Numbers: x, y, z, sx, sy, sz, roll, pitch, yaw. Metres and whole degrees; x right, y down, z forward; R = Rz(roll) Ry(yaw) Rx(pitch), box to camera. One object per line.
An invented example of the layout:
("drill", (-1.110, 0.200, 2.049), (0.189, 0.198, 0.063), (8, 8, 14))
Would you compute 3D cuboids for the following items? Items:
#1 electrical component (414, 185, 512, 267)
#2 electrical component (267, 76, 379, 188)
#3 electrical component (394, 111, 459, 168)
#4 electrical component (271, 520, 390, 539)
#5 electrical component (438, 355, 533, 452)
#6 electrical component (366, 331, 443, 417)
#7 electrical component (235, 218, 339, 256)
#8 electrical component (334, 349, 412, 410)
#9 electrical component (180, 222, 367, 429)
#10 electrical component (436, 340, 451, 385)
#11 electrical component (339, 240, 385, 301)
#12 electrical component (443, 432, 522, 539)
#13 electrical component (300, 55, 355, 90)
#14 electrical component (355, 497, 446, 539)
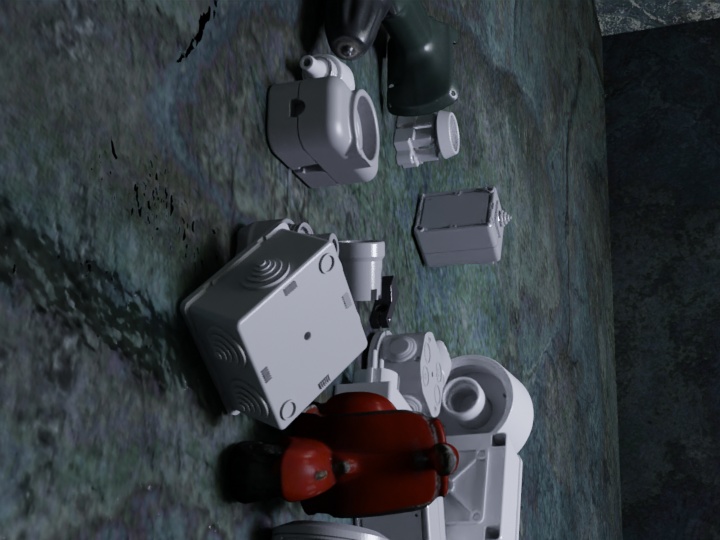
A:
("electrical component", (0.111, -0.042, 1.113), (0.061, 0.096, 0.061), (-77, 155, -43))
("electrical component", (-0.022, -0.100, 0.790), (0.095, 0.059, 0.053), (41, 47, -64))
("electrical component", (0.068, -0.133, 1.074), (0.048, 0.055, 0.066), (64, 27, -46))
("electrical component", (-0.019, 0.191, 0.687), (0.080, 0.080, 0.051), (50, 44, -60))
("electrical component", (0.108, 0.134, 1.045), (0.060, 0.108, 0.108), (49, 39, -50))
("electrical component", (0.039, 0.092, 0.931), (0.080, 0.051, 0.080), (-5, 90, -72))
("electrical component", (-0.045, -0.012, 0.691), (0.043, 0.062, 0.043), (-5, 90, -72))
("electrical component", (0.012, 0.102, 0.856), (0.065, 0.047, 0.076), (57, 32, -56))
("electrical component", (-0.047, 0.034, 0.639), (0.100, 0.048, 0.099), (-43, 131, -32))
("electrical component", (0.068, 0.090, 1.037), (0.078, 0.040, 0.040), (-55, 137, -63))
("electrical component", (0.000, 0.000, 0.862), (0.040, 0.040, 0.046), (-15, 105, -71))
("electrical component", (0.082, 0.202, 0.938), (0.056, 0.109, 0.108), (63, 28, -43))
("electrical component", (-0.029, -0.149, 0.824), (0.061, 0.035, 0.035), (22, 64, -67))
("electrical component", (0.036, 0.230, 0.864), (0.061, 0.062, 0.096), (13, 73, -71))
